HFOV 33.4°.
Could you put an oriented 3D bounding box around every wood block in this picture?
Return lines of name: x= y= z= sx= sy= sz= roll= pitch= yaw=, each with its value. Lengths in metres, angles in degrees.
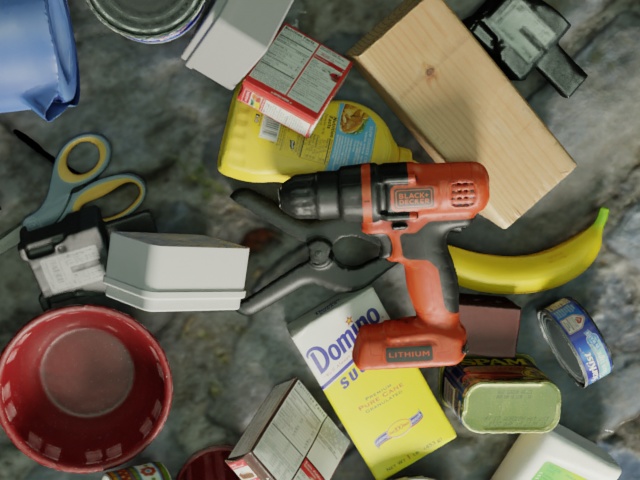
wood block: x=0.128 y=-0.121 z=0.979 sx=0.091 sy=0.090 sz=0.206 roll=-41 pitch=103 yaw=2

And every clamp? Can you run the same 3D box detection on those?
clamp: x=-0.007 y=0.001 z=1.000 sx=0.171 sy=0.039 sz=0.120 roll=-10 pitch=103 yaw=3

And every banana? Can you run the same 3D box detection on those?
banana: x=0.192 y=0.019 z=1.043 sx=0.197 sy=0.037 sz=0.069 roll=-11 pitch=83 yaw=-7

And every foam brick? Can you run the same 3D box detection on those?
foam brick: x=0.150 y=0.082 z=1.037 sx=0.078 sy=0.053 sz=0.051 roll=5 pitch=98 yaw=-9

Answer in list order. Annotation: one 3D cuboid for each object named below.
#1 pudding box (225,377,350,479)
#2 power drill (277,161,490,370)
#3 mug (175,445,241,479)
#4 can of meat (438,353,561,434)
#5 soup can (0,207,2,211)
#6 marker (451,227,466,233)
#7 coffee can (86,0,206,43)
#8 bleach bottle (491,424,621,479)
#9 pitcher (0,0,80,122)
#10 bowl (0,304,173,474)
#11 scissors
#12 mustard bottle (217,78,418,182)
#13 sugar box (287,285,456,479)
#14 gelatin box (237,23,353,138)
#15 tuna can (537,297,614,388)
pudding box: x=-0.028 y=0.199 z=1.009 sx=0.039 sy=0.113 sz=0.090 roll=-30 pitch=105 yaw=37
power drill: x=0.060 y=0.022 z=0.950 sx=0.184 sy=0.057 sz=0.188 roll=-3 pitch=111 yaw=6
mug: x=-0.086 y=0.264 z=1.024 sx=0.093 sy=0.081 sz=0.117 roll=-36 pitch=103 yaw=0
can of meat: x=0.174 y=0.150 z=1.038 sx=0.102 sy=0.084 sz=0.057 roll=0 pitch=101 yaw=-8
soup can: x=-0.340 y=-0.044 z=0.940 sx=0.068 sy=0.068 sz=0.102 roll=-40 pitch=104 yaw=1
marker: x=0.082 y=-0.021 z=1.026 sx=0.121 sy=0.020 sz=0.020 roll=5 pitch=100 yaw=-8
coffee can: x=-0.144 y=-0.218 z=0.896 sx=0.102 sy=0.140 sz=0.103 roll=-1 pitch=99 yaw=-7
bleach bottle: x=0.194 y=0.306 z=1.082 sx=0.102 sy=0.068 sz=0.251 roll=29 pitch=98 yaw=-12
pitcher: x=-0.331 y=-0.171 z=0.897 sx=0.242 sy=0.149 sz=0.145 roll=-8 pitch=117 yaw=-3
bowl: x=-0.218 y=0.132 z=0.995 sx=0.162 sy=0.055 sz=0.162 roll=-1 pitch=101 yaw=-7
scissors: x=-0.261 y=-0.035 z=0.978 sx=0.201 sy=0.016 sz=0.096 roll=-17 pitch=105 yaw=-5
mustard bottle: x=0.008 y=-0.084 z=0.982 sx=0.191 sy=0.058 sz=0.096 roll=15 pitch=74 yaw=-11
sugar box: x=0.050 y=0.137 z=1.038 sx=0.093 sy=0.048 sz=0.176 roll=-31 pitch=104 yaw=-2
gelatin box: x=-0.021 y=-0.142 z=0.948 sx=0.073 sy=0.030 sz=0.089 roll=29 pitch=53 yaw=1
tuna can: x=0.248 y=0.099 z=1.037 sx=0.033 sy=0.086 sz=0.086 roll=-29 pitch=103 yaw=-4
